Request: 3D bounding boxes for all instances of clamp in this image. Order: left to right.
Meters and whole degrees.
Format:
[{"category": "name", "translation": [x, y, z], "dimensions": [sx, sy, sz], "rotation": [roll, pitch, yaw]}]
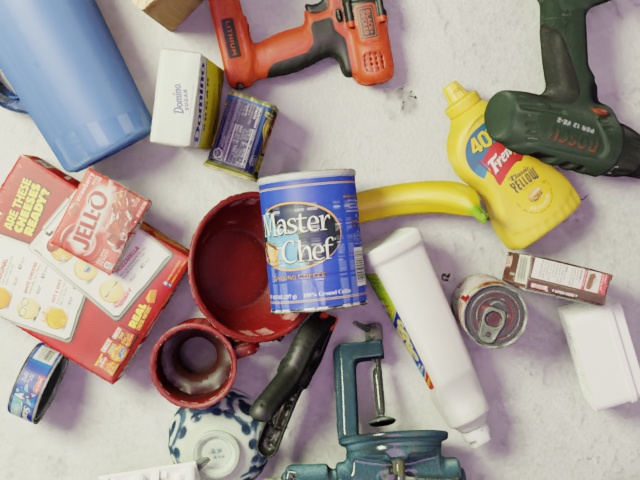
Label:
[{"category": "clamp", "translation": [-0.030, 0.145, 1.149], "dimensions": [0.039, 0.120, 0.171], "rotation": [22, 71, 8]}]

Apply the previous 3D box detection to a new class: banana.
[{"category": "banana", "translation": [0.089, -0.039, 1.158], "dimensions": [0.198, 0.069, 0.037], "rotation": [-4, 108, 21]}]

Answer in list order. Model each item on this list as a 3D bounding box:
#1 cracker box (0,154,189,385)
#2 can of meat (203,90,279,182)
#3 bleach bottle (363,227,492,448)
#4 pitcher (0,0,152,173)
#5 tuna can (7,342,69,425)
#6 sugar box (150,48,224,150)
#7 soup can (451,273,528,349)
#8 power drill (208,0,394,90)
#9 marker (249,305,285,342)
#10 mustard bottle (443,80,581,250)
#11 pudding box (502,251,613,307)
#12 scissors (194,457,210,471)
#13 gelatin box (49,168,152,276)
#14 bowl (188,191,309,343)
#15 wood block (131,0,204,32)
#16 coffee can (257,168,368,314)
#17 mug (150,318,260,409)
[{"category": "cracker box", "translation": [-0.268, 0.030, 1.164], "dimensions": [0.213, 0.072, 0.164], "rotation": [32, 92, -2]}, {"category": "can of meat", "translation": [-0.082, -0.110, 1.137], "dimensions": [0.057, 0.102, 0.084], "rotation": [18, 93, -1]}, {"category": "bleach bottle", "translation": [0.124, 0.111, 1.158], "dimensions": [0.068, 0.103, 0.251], "rotation": [-27, 95, -9]}, {"category": "pitcher", "translation": [-0.284, -0.194, 1.122], "dimensions": [0.144, 0.149, 0.243], "rotation": [-31, 99, -21]}, {"category": "tuna can", "translation": [-0.308, 0.156, 1.168], "dimensions": [0.034, 0.086, 0.086], "rotation": [23, 95, -1]}, {"category": "sugar box", "translation": [-0.133, -0.141, 1.095], "dimensions": [0.048, 0.176, 0.093], "rotation": [7, 95, -1]}, {"category": "soup can", "translation": [0.181, 0.075, 1.155], "dimensions": [0.068, 0.102, 0.068], "rotation": [0, 95, -1]}, {"category": "power drill", "translation": [-0.022, -0.245, 1.146], "dimensions": [0.187, 0.057, 0.184], "rotation": [-11, 95, 1]}, {"category": "marker", "translation": [-0.086, 0.070, 1.195], "dimensions": [0.121, 0.020, 0.020], "rotation": [43, 93, -5]}, {"category": "mustard bottle", "translation": [0.194, -0.090, 1.161], "dimensions": [0.096, 0.058, 0.191], "rotation": [-36, 94, -10]}, {"category": "pudding box", "translation": [0.252, 0.040, 1.147], "dimensions": [0.090, 0.113, 0.039], "rotation": [12, 93, -3]}, {"category": "scissors", "translation": [-0.210, 0.278, 1.186], "dimensions": [0.096, 0.016, 0.202], "rotation": [40, 113, 6]}, {"category": "gelatin box", "translation": [-0.228, -0.019, 1.110], "dimensions": [0.073, 0.030, 0.089], "rotation": [29, 89, -2]}, {"category": "bowl", "translation": [-0.079, 0.030, 1.154], "dimensions": [0.161, 0.055, 0.162], "rotation": [2, 85, -30]}, {"category": "wood block", "translation": [-0.161, -0.280, 1.067], "dimensions": [0.091, 0.206, 0.090], "rotation": [-43, 94, 4]}, {"category": "coffee can", "translation": [-0.007, 0.001, 1.105], "dimensions": [0.103, 0.103, 0.140], "rotation": [-6, 90, 0]}, {"category": "mug", "translation": [-0.123, 0.127, 1.168], "dimensions": [0.117, 0.081, 0.093], "rotation": [-17, 95, 1]}]
